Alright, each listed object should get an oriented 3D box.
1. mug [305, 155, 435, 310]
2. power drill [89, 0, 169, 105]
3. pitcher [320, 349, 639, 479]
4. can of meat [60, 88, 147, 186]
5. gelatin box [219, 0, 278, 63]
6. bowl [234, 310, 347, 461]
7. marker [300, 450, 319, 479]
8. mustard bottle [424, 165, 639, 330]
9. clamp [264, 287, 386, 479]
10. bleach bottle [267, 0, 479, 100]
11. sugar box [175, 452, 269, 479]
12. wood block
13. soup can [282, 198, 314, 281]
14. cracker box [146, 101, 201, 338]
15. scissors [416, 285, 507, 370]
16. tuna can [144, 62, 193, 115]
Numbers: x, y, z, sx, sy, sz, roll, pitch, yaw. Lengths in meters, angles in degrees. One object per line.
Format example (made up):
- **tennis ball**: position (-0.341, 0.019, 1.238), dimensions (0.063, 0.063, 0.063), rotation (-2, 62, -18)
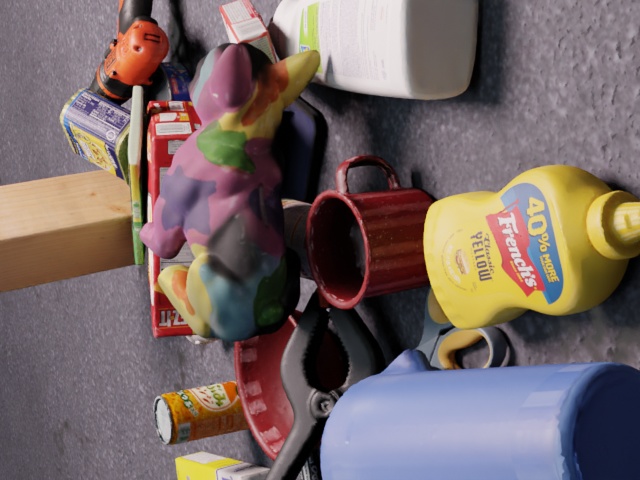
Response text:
- **mug**: position (0.044, -0.009, 0.840), dimensions (0.093, 0.081, 0.117), rotation (-18, 82, 60)
- **power drill**: position (-0.220, -0.252, 1.211), dimensions (0.185, 0.057, 0.187), rotation (-26, 62, 56)
- **pitcher**: position (0.116, 0.157, 0.716), dimensions (0.243, 0.144, 0.149), rotation (-19, 104, 56)
- **can of meat**: position (-0.240, -0.118, 1.213), dimensions (0.084, 0.057, 0.102), rotation (28, 157, 13)
- **gelatin box**: position (-0.057, -0.164, 0.937), dimensions (0.089, 0.030, 0.073), rotation (-117, 8, -54)
- **bowl**: position (-0.021, 0.130, 1.011), dimensions (0.162, 0.055, 0.162), rotation (22, 115, 56)
- **marker**: position (-0.009, 0.240, 1.056), dimensions (0.020, 0.020, 0.121), rotation (-10, 89, 60)
- **mustard bottle**: position (0.145, 0.003, 0.696), dimensions (0.192, 0.058, 0.096), rotation (-18, 81, 59)
- **clamp**: position (0.003, 0.147, 0.904), dimensions (0.165, 0.036, 0.210), rotation (-14, 77, 21)
- **bleach bottle**: position (0.025, -0.171, 0.853), dimensions (0.251, 0.068, 0.102), rotation (23, 116, 58)
- **sugar box**: position (-0.106, 0.298, 1.208), dimensions (0.177, 0.048, 0.093), rotation (-8, 90, 61)
- **wood block**: position (-0.314, -0.012, 1.246), dimensions (0.090, 0.205, 0.091), rotation (54, 143, 35)
- **soup can**: position (-0.006, 0.001, 0.941), dimensions (0.102, 0.068, 0.068), rotation (13, 108, 58)
- **cracker box**: position (-0.146, -0.027, 1.129), dimensions (0.164, 0.072, 0.214), rotation (-118, 28, -68)
- **scissors**: position (0.081, 0.078, 0.865), dimensions (0.202, 0.016, 0.096), rotation (-18, 80, 60)
- **tuna can**: position (-0.172, -0.160, 1.215), dimensions (0.086, 0.033, 0.086), rotation (22, 116, 56)
